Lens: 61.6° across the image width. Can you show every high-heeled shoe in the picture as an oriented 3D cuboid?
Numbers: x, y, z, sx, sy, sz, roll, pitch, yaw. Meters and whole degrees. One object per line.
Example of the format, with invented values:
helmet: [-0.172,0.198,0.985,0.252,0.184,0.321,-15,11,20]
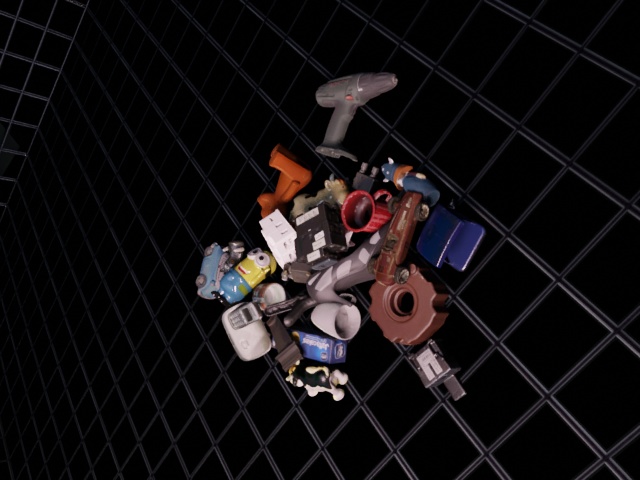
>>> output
high-heeled shoe: [0.072,0.042,1.213,0.145,0.086,0.248,29,83,43]

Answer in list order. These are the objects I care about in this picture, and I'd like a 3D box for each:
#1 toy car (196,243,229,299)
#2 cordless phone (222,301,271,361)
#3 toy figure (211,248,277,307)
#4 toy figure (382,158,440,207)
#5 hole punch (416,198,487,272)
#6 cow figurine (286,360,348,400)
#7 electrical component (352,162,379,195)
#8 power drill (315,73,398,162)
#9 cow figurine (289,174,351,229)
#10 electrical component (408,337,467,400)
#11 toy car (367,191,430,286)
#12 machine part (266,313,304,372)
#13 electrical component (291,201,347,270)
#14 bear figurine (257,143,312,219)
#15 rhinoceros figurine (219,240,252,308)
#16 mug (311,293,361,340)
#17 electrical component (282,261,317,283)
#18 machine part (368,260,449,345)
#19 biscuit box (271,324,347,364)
toy car: [-0.281,0.093,1.538,0.103,0.109,0.161,7,77,20]
cordless phone: [-0.165,0.222,1.355,0.146,0.089,0.184,64,149,4]
toy figure: [-0.193,0.095,1.382,0.082,0.089,0.180,44,81,8]
toy figure: [0.192,-0.125,1.160,0.064,0.057,0.155,-56,47,14]
hole punch: [0.249,-0.008,1.073,0.116,0.092,0.142,38,113,43]
cow figurine: [-0.024,0.317,1.256,0.167,0.098,0.068,-3,54,41]
electrical component: [0.105,-0.132,1.263,0.063,0.021,0.094,29,104,41]
power drill: [0.071,-0.295,1.279,0.232,0.086,0.207,15,98,44]
cow figurine: [0.008,-0.087,1.306,0.195,0.085,0.127,-5,82,46]
electrical component: [0.238,0.262,1.070,0.075,0.047,0.119,-45,56,29]
toy car: [0.158,-0.004,1.105,0.089,0.053,0.202,21,95,48]
machine part: [-0.088,0.240,1.287,0.084,0.039,0.139,-46,55,31]
electrical component: [-0.002,-0.004,1.208,0.115,0.058,0.134,-26,64,40]
bear figurine: [-0.112,-0.131,1.394,0.196,0.132,0.120,-50,16,21]
rhinoceros figurine: [-0.224,0.095,1.469,0.073,0.112,0.190,6,96,46]
mug: [0.034,0.171,1.250,0.107,0.080,0.109,1,61,50]
electrical component: [-0.047,0.084,1.298,0.102,0.078,0.045,10,56,6]
machine part: [0.183,0.131,1.132,0.179,0.056,0.179,-6,81,42]
biscuit box: [-0.028,0.249,1.301,0.203,0.062,0.059,4,87,43]
